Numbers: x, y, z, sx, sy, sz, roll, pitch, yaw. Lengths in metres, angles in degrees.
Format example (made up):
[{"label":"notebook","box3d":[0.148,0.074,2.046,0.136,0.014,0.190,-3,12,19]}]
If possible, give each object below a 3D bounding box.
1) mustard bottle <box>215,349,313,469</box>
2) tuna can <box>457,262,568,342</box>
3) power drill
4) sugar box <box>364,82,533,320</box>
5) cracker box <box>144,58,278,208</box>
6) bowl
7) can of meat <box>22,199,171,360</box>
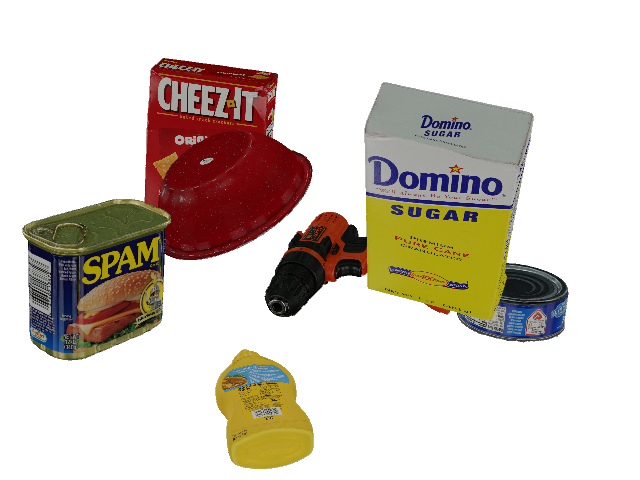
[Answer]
[{"label":"mustard bottle","box3d":[-0.074,0.188,1.261,0.096,0.058,0.192,-8,30,-11]},{"label":"tuna can","box3d":[0.153,0.048,0.851,0.086,0.034,0.086,3,20,-1]},{"label":"power drill","box3d":[0.050,0.030,1.116,0.188,0.057,0.184,7,32,18]},{"label":"sugar box","box3d":[0.076,-0.019,0.676,0.093,0.048,0.176,14,-30,13]},{"label":"cracker box","box3d":[-0.151,-0.128,1.455,0.164,0.214,0.072,8,23,5]},{"label":"bowl","box3d":[-0.091,-0.054,0.986,0.162,0.055,0.162,-21,31,13]},{"label":"can of meat","box3d":[-0.154,0.026,0.739,0.058,0.084,0.101,21,27,34]}]
